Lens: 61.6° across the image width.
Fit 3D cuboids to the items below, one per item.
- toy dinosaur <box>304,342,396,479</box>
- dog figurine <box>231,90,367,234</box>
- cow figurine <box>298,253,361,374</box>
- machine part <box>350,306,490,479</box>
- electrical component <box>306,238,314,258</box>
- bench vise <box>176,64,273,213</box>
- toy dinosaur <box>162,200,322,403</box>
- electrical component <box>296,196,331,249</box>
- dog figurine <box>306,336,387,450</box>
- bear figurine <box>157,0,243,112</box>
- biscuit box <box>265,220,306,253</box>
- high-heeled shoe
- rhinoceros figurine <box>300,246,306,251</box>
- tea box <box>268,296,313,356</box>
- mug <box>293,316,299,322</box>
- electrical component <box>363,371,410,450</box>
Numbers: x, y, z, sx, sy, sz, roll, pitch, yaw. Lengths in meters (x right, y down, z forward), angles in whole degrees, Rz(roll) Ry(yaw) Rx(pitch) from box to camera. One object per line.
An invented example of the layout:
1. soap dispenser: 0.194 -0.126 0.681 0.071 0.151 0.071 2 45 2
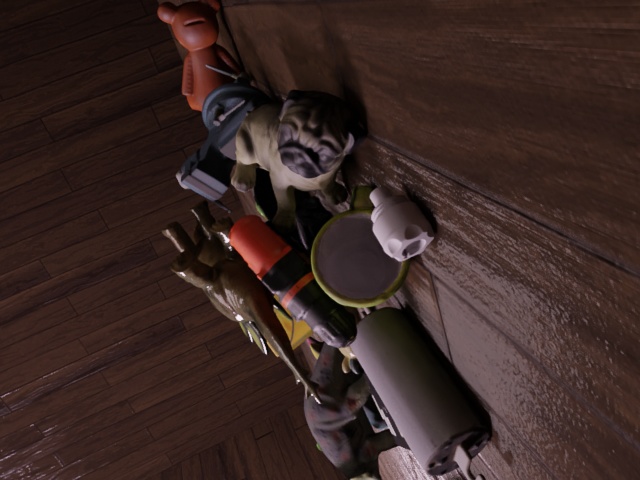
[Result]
1. toy dinosaur: 0.044 0.310 0.931 0.404 0.192 0.131 64 169 5
2. dog figurine: -0.031 -0.118 0.567 0.172 0.121 0.190 44 158 14
3. cow figurine: 0.024 0.117 0.806 0.194 0.085 0.127 45 -174 -18
4. machine part: 0.100 0.155 0.573 0.243 0.079 0.079 56 166 43
5. electrical component: 0.020 0.038 0.768 0.045 0.078 0.102 -63 37 16
6. bench vise: -0.150 -0.184 0.883 0.223 0.129 0.241 -44 33 41
7. toy dinosaur: -0.122 0.065 0.794 0.198 0.105 0.472 55 175 -30
8. electrical component: -0.002 -0.003 0.846 0.075 0.048 0.119 -126 16 -53
9. dog figurine: 0.028 0.288 1.041 0.219 0.191 0.108 51 178 -5
10. bear figurine: -0.212 -0.336 0.975 0.132 0.120 0.195 -126 16 -66
11. biscuit box: -0.046 0.048 0.956 0.202 0.063 0.059 43 -169 -43
12. high-heeled shoe: -0.076 -0.084 0.969 0.145 0.086 0.249 87 161 -75
13. rhinoceros figurine: -0.050 0.022 1.101 0.112 0.073 0.190 67 171 -13
14. tea box: -0.082 0.119 1.003 0.170 0.098 0.068 50 -171 15
15. mug: -0.006 0.087 0.908 0.081 0.107 0.109 53 167 51
16. electrical component: 0.111 0.220 0.737 0.134 0.058 0.115 106 141 -76
